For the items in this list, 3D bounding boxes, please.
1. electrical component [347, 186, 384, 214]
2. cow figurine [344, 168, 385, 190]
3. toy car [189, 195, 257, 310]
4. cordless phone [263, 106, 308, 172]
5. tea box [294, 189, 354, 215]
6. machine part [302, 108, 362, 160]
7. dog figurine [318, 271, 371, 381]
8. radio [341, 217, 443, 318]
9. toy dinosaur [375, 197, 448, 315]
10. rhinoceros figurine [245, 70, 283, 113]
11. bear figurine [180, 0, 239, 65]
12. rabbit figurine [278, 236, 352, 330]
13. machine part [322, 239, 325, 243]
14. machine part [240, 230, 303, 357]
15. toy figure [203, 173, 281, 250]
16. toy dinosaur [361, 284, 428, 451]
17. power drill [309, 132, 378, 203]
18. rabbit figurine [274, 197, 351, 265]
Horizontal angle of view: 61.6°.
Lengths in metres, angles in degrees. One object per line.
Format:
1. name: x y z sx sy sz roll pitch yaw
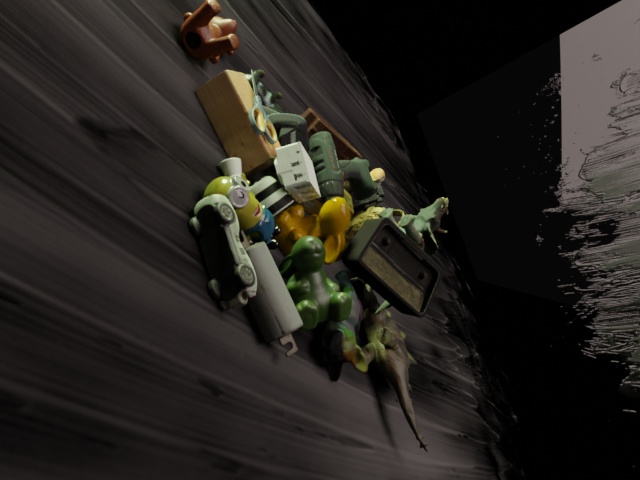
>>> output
1. electrical component: 0.117 -0.112 1.544 0.115 0.134 0.058 101 -30 -76
2. cow figurine: 0.125 -0.165 1.616 0.098 0.168 0.068 46 47 -51
3. toy car: -0.163 0.019 0.911 0.056 0.073 0.202 9 57 -63
4. cordless phone: -0.117 -0.245 1.287 0.089 0.184 0.146 -31 139 -34
5. tea box: 0.003 -0.114 1.388 0.169 0.098 0.068 42 32 -45
6. machine part: 0.016 -0.274 1.519 0.201 0.087 0.201 41 10 -13
7. dog figurine: 0.055 0.192 1.167 0.191 0.108 0.219 33 41 -55
8. radio: 0.167 0.060 1.202 0.229 0.073 0.131 41 69 -26
9. toy dinosaur: 0.221 0.054 1.383 0.192 0.131 0.405 45 55 -36
10. rhinoceros figurine: -0.136 -0.337 1.357 0.190 0.073 0.112 53 23 -23
11. bear figurine: -0.232 -0.476 1.234 0.120 0.132 0.196 62 28 -16
12. rabbit figurine: -0.015 0.070 1.067 0.159 0.121 0.170 -150 -126 -66
13. machine part: -0.003 -0.004 1.302 0.039 0.084 0.139 13 34 -23
14. machine part: -0.098 0.093 0.970 0.243 0.079 0.079 64 22 2
15. toy figure: -0.145 -0.046 1.018 0.180 0.089 0.082 53 9 -45
16. toy dinosaur: 0.166 0.270 1.315 0.198 0.105 0.472 37 33 -47
17. power drill: 0.055 -0.144 1.316 0.207 0.086 0.232 0 68 -50
18. rabbit figurine: -0.006 -0.022 1.173 0.162 0.173 0.122 62 18 7
